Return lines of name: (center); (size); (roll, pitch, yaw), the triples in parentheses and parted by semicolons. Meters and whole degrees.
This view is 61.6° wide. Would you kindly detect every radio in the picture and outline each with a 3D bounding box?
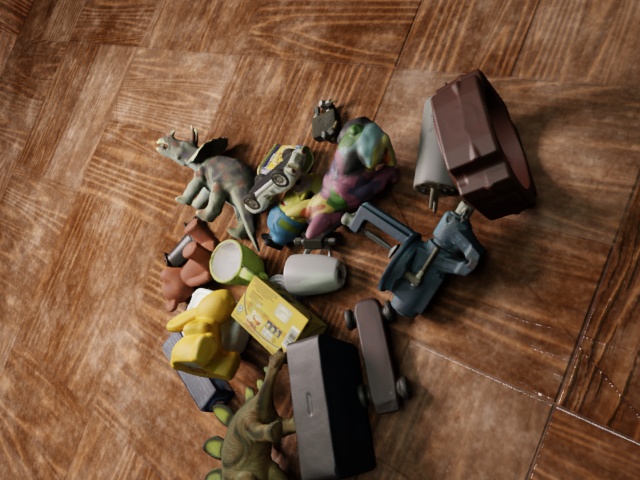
radio: (0.019, 0.284, 0.915); (0.073, 0.131, 0.229); (-21, 64, 29)

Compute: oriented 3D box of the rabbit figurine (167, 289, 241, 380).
rabbit figurine: (-0.224, 0.183, 1.077); (0.162, 0.121, 0.173); (-10, 56, 43)

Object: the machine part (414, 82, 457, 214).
machine part: (0.215, -0.168, 0.960); (0.079, 0.079, 0.243); (2, 77, 36)

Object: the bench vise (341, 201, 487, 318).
bench vise: (0.146, 0.004, 0.907); (0.241, 0.129, 0.223); (35, 121, 19)

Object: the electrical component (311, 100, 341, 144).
electrical component: (0.013, -0.254, 1.154); (0.078, 0.045, 0.102); (-10, 69, 31)

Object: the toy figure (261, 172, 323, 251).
toy figure: (-0.050, -0.060, 1.115); (0.082, 0.089, 0.180); (46, 111, 37)

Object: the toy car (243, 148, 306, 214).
toy car: (-0.091, -0.116, 1.076); (0.202, 0.056, 0.073); (-31, 29, 49)

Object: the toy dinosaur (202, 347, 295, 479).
toy dinosaur: (-0.128, 0.414, 0.968); (0.199, 0.105, 0.471); (18, 97, 48)

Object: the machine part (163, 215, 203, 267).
machine part: (-0.327, 0.010, 1.316); (0.139, 0.039, 0.084); (-49, 62, 10)

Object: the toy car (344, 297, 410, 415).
toy car: (0.100, 0.198, 0.936); (0.089, 0.053, 0.202); (-15, 66, 10)

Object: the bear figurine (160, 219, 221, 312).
bear figurine: (-0.310, 0.065, 1.232); (0.196, 0.131, 0.120); (-31, 38, 19)

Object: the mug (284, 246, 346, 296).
mug: (-0.002, 0.059, 1.048); (0.107, 0.080, 0.109); (-1, 48, 27)

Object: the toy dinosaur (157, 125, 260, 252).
toy dinosaur: (-0.217, -0.130, 1.239); (0.405, 0.131, 0.192); (31, 94, 32)

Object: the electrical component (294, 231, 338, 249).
electrical component: (-0.002, -0.003, 1.074); (0.094, 0.063, 0.021); (-1, 113, 27)

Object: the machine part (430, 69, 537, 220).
machine part: (0.257, -0.144, 0.844); (0.087, 0.201, 0.201); (-21, 64, 31)

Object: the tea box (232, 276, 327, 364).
tea box: (-0.080, 0.153, 1.024); (0.170, 0.068, 0.098); (36, 95, 39)

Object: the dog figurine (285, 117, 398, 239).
dog figurine: (0.034, -0.103, 1.002); (0.219, 0.191, 0.109); (-40, 60, -8)

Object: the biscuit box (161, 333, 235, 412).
biscuit box: (-0.267, 0.281, 1.166); (0.063, 0.059, 0.203); (-52, 52, 8)
